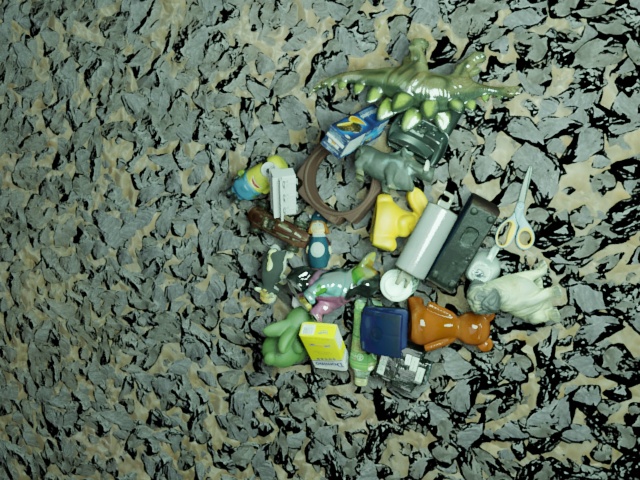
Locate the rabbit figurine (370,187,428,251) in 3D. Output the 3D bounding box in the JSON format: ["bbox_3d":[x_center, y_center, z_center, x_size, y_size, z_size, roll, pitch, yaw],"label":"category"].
[{"bbox_3d":[0.216,-0.046,1.318,0.173,0.122,0.162,12,89,4],"label":"rabbit figurine"}]

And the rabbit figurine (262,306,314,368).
[{"bbox_3d":[-0.086,0.239,1.405,0.121,0.159,0.170,40,112,22],"label":"rabbit figurine"}]

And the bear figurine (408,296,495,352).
[{"bbox_3d":[0.314,0.203,1.302,0.196,0.132,0.120,-1,96,1],"label":"bear figurine"}]

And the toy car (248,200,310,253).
[{"bbox_3d":[-0.115,-0.035,1.432,0.202,0.053,0.089,28,101,31],"label":"toy car"}]

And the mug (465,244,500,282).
[{"bbox_3d":[0.386,0.062,1.254,0.081,0.107,0.109,38,107,11],"label":"mug"}]

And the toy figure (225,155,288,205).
[{"bbox_3d":[-0.168,-0.164,1.442,0.180,0.082,0.089,-27,45,27],"label":"toy figure"}]

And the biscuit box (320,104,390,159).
[{"bbox_3d":[0.089,-0.261,1.282,0.063,0.203,0.059,42,133,11],"label":"biscuit box"}]

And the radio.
[{"bbox_3d":[0.330,0.008,1.251,0.073,0.131,0.229,28,103,7],"label":"radio"}]

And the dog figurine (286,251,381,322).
[{"bbox_3d":[0.046,0.100,1.356,0.219,0.192,0.108,-29,127,-16],"label":"dog figurine"}]

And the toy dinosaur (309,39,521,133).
[{"bbox_3d":[0.215,-0.356,1.242,0.472,0.105,0.198,12,73,17],"label":"toy dinosaur"}]

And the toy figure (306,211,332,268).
[{"bbox_3d":[-0.001,-0.004,1.412,0.064,0.058,0.154,-1,93,-19],"label":"toy figure"}]

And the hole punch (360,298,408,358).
[{"bbox_3d":[0.152,0.219,1.294,0.116,0.092,0.142,2,97,12],"label":"hole punch"}]

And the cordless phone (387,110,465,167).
[{"bbox_3d":[0.258,-0.284,1.296,0.147,0.088,0.184,31,92,16],"label":"cordless phone"}]

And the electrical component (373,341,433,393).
[{"bbox_3d":[0.213,0.316,1.361,0.134,0.058,0.114,19,102,17],"label":"electrical component"}]

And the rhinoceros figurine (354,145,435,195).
[{"bbox_3d":[0.170,-0.166,1.256,0.190,0.073,0.112,18,81,7],"label":"rhinoceros figurine"}]

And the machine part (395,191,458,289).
[{"bbox_3d":[0.245,0.002,1.237,0.079,0.079,0.243,29,94,15],"label":"machine part"}]

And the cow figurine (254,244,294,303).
[{"bbox_3d":[-0.129,0.098,1.442,0.068,0.098,0.167,16,99,11],"label":"cow figurine"}]

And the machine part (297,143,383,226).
[{"bbox_3d":[0.058,-0.153,1.358,0.201,0.087,0.201,43,104,13],"label":"machine part"}]

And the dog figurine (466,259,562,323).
[{"bbox_3d":[0.424,0.141,1.210,0.191,0.121,0.172,-14,126,4],"label":"dog figurine"}]
